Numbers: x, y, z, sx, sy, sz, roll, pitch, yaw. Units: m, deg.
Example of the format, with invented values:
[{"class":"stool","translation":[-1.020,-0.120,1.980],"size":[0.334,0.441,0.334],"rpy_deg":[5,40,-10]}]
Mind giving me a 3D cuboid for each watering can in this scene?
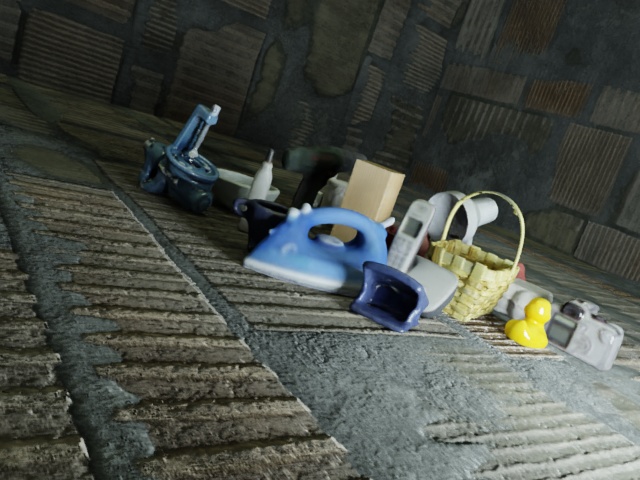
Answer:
[{"class":"watering can","translation":[0.066,-0.135,1.556],"size":[0.101,0.194,0.172],"rpy_deg":[17,12,-9]}]

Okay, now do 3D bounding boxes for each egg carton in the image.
[{"class":"egg carton","translation":[0.435,0.130,1.235],"size":[0.107,0.069,0.151],"rpy_deg":[28,14,36]}]

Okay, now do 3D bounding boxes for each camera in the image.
[{"class":"camera","translation":[0.517,0.170,1.103],"size":[0.137,0.101,0.142],"rpy_deg":[7,17,-45]}]

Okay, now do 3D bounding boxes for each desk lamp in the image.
[{"class":"desk lamp","translation":[0.318,-0.003,1.302],"size":[0.204,0.213,0.117],"rpy_deg":[7,17,-46]}]

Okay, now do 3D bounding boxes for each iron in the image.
[{"class":"iron","translation":[0.009,0.003,0.963],"size":[0.259,0.141,0.118],"rpy_deg":[13,13,-27]}]

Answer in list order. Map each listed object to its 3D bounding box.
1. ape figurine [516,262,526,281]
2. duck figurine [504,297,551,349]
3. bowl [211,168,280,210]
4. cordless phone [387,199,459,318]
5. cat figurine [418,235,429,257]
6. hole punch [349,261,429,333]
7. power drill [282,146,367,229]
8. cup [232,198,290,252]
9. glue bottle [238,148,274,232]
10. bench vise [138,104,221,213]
[{"class":"ape figurine","translation":[0.465,0.098,1.374],"size":[0.077,0.092,0.076],"rpy_deg":[21,12,9]},{"class":"duck figurine","translation":[0.388,0.146,1.046],"size":[0.077,0.086,0.105],"rpy_deg":[29,15,39]},{"class":"bowl","translation":[-0.183,-0.105,1.323],"size":[0.167,0.075,0.167],"rpy_deg":[18,12,-4]},{"class":"cordless phone","translation":[0.180,0.030,1.004],"size":[0.147,0.185,0.094],"rpy_deg":[26,14,32]},{"class":"cat figurine","translation":[0.218,0.030,1.231],"size":[0.127,0.118,0.067],"rpy_deg":[20,12,4]},{"class":"hole punch","translation":[0.112,0.082,0.892],"size":[0.108,0.091,0.101],"rpy_deg":[24,13,23]},{"class":"power drill","translation":[-0.003,-0.138,1.427],"size":[0.230,0.208,0.075],"rpy_deg":[10,14,-36]},{"class":"cup","translation":[-0.105,-0.019,1.000],"size":[0.118,0.095,0.091],"rpy_deg":[18,12,-5]},{"class":"glue bottle","translation":[-0.122,-0.102,1.160],"size":[0.037,0.173,0.078],"rpy_deg":[17,12,-7]},{"class":"bench vise","translation":[-0.288,-0.187,1.172],"size":[0.207,0.220,0.122],"rpy_deg":[21,12,12]}]
